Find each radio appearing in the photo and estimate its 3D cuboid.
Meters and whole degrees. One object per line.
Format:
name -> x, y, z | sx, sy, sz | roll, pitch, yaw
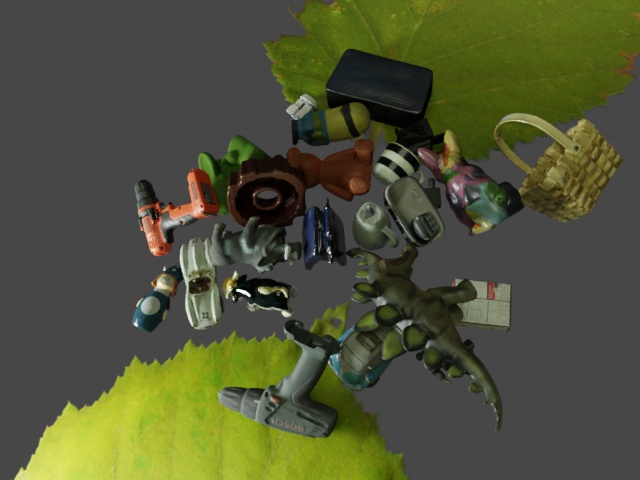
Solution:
radio -> 0.140, -0.349, 1.242 | 0.230, 0.073, 0.131 | 19, 72, 12

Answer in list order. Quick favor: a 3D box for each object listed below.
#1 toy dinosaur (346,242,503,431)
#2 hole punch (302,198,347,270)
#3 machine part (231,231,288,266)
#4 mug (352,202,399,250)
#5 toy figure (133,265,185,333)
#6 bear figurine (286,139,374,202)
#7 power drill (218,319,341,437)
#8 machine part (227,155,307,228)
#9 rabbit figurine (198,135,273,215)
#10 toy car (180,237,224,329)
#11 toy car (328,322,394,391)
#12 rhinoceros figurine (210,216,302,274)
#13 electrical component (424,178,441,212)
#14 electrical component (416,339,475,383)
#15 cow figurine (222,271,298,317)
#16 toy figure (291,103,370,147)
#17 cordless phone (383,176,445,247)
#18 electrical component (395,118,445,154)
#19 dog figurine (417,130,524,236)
toy dinosaur -> 0.178, 0.137, 0.962 | 0.198, 0.104, 0.472 | -24, 41, -26
hole punch -> -0.002, -0.003, 1.110 | 0.092, 0.115, 0.142 | -6, 68, 14
machine part -> -0.140, 0.020, 1.156 | 0.139, 0.039, 0.084 | -5, 74, 4
mug -> 0.113, -0.025, 1.103 | 0.081, 0.107, 0.110 | -45, 69, -8
toy figure -> -0.337, 0.119, 1.136 | 0.064, 0.058, 0.154 | 34, 71, -23
bear figurine -> 0.015, -0.153, 1.155 | 0.196, 0.132, 0.120 | 9, 82, 4
power drill -> -0.064, 0.258, 1.002 | 0.232, 0.086, 0.207 | 21, 96, 9
machine part -> -0.111, -0.096, 1.124 | 0.179, 0.179, 0.056 | -12, 47, 3
rabbit figurine -> -0.198, -0.144, 1.188 | 0.159, 0.121, 0.170 | 36, 92, 22
toy car -> -0.250, 0.087, 1.134 | 0.074, 0.056, 0.202 | -14, 69, 2
toy car -> 0.093, 0.204, 1.022 | 0.161, 0.102, 0.109 | -42, 71, -7
rhinoceros figurine -> -0.132, 0.014, 1.099 | 0.190, 0.073, 0.112 | -3, 71, 4
electrical component -> 0.228, -0.089, 1.157 | 0.063, 0.021, 0.094 | -2, 70, 8
electrical component -> 0.246, 0.222, 1.028 | 0.102, 0.045, 0.078 | -35, 41, -9
cow figurine -> -0.133, 0.106, 1.091 | 0.168, 0.098, 0.068 | 9, 75, 15
toy figure -> 0.024, -0.258, 1.212 | 0.180, 0.089, 0.082 | -5, 76, 3
cordless phone -> 0.179, -0.054, 1.049 | 0.089, 0.184, 0.146 | -31, 86, 12
electrical component -> 0.227, -0.227, 1.182 | 0.119, 0.074, 0.048 | -20, 69, 4
dog figurine -> 0.294, -0.121, 1.084 | 0.108, 0.191, 0.219 | -35, 84, 1
